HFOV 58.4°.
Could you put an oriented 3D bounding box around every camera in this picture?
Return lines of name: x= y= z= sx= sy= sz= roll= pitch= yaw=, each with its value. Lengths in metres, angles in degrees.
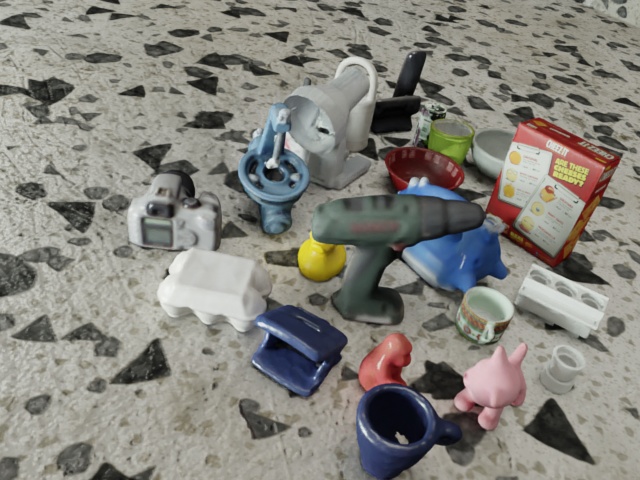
camera: x=-0.226 y=-0.061 z=0.926 sx=0.143 sy=0.101 sz=0.136 roll=6 pitch=38 yaw=-6

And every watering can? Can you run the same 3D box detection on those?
watering can: x=0.070 y=-0.299 z=1.223 sx=0.101 sy=0.194 sz=0.173 roll=11 pitch=38 yaw=0

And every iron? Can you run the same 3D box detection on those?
iron: x=0.198 y=-0.030 z=0.955 sx=0.119 sy=0.141 sz=0.257 roll=-19 pitch=47 yaw=-33

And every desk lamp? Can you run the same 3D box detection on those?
desk lamp: x=0.021 y=-0.209 z=1.081 sx=0.117 sy=0.213 sz=0.204 roll=29 pitch=41 yaw=22

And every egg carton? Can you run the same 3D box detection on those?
egg carton: x=-0.145 y=0.069 z=0.806 sx=0.150 sy=0.069 sz=0.107 roll=11 pitch=38 yaw=0

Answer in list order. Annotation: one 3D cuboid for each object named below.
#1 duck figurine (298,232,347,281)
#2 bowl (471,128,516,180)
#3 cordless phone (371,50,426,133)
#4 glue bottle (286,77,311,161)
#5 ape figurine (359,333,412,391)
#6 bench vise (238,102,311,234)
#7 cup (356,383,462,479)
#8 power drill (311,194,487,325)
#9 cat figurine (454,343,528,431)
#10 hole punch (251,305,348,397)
duck figurine: x=0.008 y=0.003 z=0.913 sx=0.077 sy=0.086 sz=0.105 roll=19 pitch=39 yaw=11
bowl: x=0.399 y=-0.172 z=1.239 sx=0.167 sy=0.075 sz=0.167 roll=7 pitch=38 yaw=-5
cordless phone: x=0.168 y=-0.348 z=1.316 sx=0.148 sy=0.185 sz=0.094 roll=-15 pitch=44 yaw=-29
glue bottle: x=-0.036 y=-0.243 z=1.143 sx=0.037 sy=0.173 sz=0.078 roll=-24 pitch=49 yaw=-36
ape figurine: x=0.092 y=0.158 z=0.732 sx=0.076 sy=0.092 sz=0.078 roll=21 pitch=39 yaw=13
bench vise: x=-0.093 y=-0.147 z=0.969 sx=0.122 sy=0.220 sz=0.206 roll=-16 pitch=45 yaw=-30
cup: x=0.092 y=0.226 z=0.643 sx=0.117 sy=0.095 sz=0.091 roll=10 pitch=38 yaw=-1
power drill: x=0.096 y=0.021 z=0.811 sx=0.229 sy=0.208 sz=0.075 roll=6 pitch=38 yaw=-5
cat figurine: x=0.225 y=0.175 z=0.721 sx=0.067 sy=0.118 sz=0.128 roll=36 pitch=44 yaw=29
hole punch: x=-0.026 y=0.127 z=0.744 sx=0.108 sy=0.091 sz=0.101 roll=27 pitch=41 yaw=20
